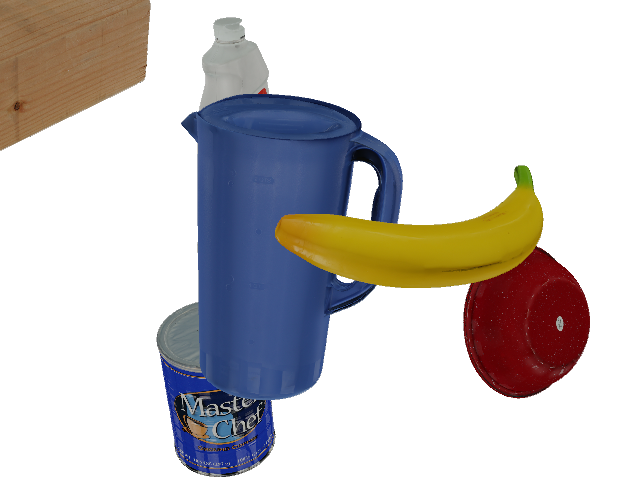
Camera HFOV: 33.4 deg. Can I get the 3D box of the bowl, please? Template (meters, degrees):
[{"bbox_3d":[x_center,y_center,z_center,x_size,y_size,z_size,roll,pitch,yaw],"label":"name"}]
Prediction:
[{"bbox_3d":[0.224,0.084,1.093,0.161,0.162,0.055,0,-1,-34],"label":"bowl"}]

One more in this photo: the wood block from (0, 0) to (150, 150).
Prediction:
[{"bbox_3d":[-0.250,-0.156,0.912,0.090,0.091,0.205,31,42,22],"label":"wood block"}]

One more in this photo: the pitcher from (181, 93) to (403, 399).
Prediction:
[{"bbox_3d":[-0.032,0.008,0.888,0.144,0.243,0.149,-7,25,-27],"label":"pitcher"}]

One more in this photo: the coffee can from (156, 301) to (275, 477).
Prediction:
[{"bbox_3d":[-0.099,0.143,1.037,0.103,0.140,0.103,-2,34,1],"label":"coffee can"}]

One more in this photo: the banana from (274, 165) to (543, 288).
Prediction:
[{"bbox_3d":[0.068,-0.001,0.639,0.197,0.037,0.070,-11,44,-33],"label":"banana"}]

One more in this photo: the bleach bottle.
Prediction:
[{"bbox_3d":[-0.092,-0.106,1.124,0.068,0.251,0.102,15,32,33],"label":"bleach bottle"}]
